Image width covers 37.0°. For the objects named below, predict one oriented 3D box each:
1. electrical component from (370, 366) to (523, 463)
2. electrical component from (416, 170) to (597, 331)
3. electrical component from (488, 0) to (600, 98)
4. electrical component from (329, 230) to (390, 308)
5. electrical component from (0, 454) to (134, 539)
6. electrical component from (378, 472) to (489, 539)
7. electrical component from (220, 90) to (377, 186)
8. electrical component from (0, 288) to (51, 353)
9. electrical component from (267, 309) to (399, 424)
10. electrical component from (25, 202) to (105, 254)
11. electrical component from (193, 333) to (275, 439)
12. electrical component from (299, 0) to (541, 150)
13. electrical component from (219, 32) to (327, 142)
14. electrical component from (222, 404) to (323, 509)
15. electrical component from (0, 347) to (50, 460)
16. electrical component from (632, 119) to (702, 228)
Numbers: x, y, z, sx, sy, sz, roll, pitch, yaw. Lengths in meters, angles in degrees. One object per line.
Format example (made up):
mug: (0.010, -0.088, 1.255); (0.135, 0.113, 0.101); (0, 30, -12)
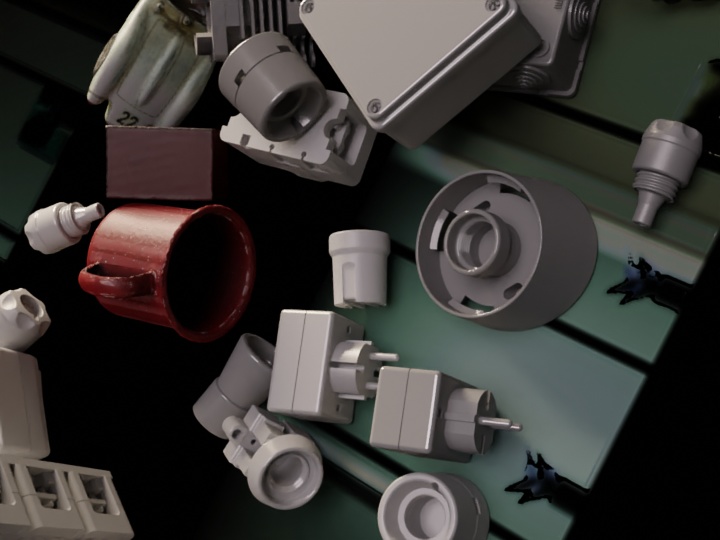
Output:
electrical component: (0.056, 0.087, 0.631); (0.077, 0.066, 0.047); (3, 77, 28)
electrical component: (0.086, -0.013, 0.659); (0.099, 0.064, 0.099); (-8, 77, 38)
electrical component: (0.100, -0.163, 0.688); (0.100, 0.048, 0.099); (11, 81, 29)
electrical component: (0.000, 0.000, 0.699); (0.040, 0.040, 0.046); (-5, 80, 26)
electrical component: (-0.232, 0.174, 0.703); (0.089, 0.150, 0.061); (-38, 61, 13)
electrical component: (0.042, 0.146, 0.632); (0.055, 0.047, 0.055); (-7, 73, 25)
electrical component: (-0.039, -0.094, 0.735); (0.089, 0.056, 0.050); (16, 84, 29)
electrical component: (-0.271, 0.047, 0.820); (0.062, 0.043, 0.043); (-41, 62, 13)
electrical component: (-0.011, 0.063, 0.682); (0.077, 0.047, 0.065); (1, 77, 27)
electrical component: (-0.224, -0.036, 0.825); (0.061, 0.035, 0.035); (-19, 68, 18)
electrical component: (-0.080, 0.080, 0.717); (0.065, 0.044, 0.044); (-50, 60, 12)
electrical component: (0.035, -0.150, 0.656); (0.109, 0.056, 0.108); (-39, 62, 16)
electrical component: (-0.054, -0.115, 0.684); (0.055, 0.055, 0.047); (-44, 65, 10)
electrical component: (-0.052, 0.119, 0.675); (0.048, 0.066, 0.055); (-57, 27, 2)
electrical component: (-0.269, 0.112, 0.791); (0.062, 0.061, 0.096); (-24, 66, 19)
electrical component: (0.175, -0.055, 0.629); (0.035, 0.035, 0.061); (21, 88, 30)
